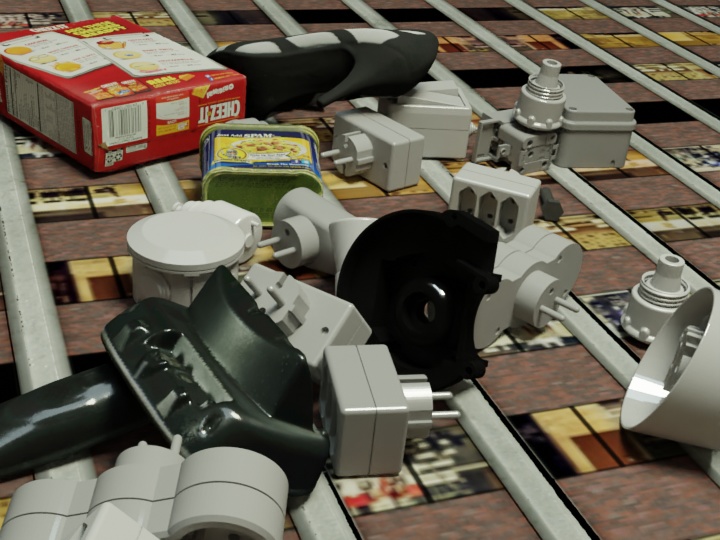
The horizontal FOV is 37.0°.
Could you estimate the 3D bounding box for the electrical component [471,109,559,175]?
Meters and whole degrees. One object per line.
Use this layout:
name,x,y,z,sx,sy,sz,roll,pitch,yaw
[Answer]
electrical component,0.150,-0.122,1.023,0.081,0.042,0.064,-15,39,-32

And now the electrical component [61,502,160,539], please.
electrical component,-0.108,0.154,0.451,0.076,0.083,0.047,42,26,-15

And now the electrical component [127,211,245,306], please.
electrical component,-0.121,-0.005,0.749,0.080,0.051,0.080,5,29,-3

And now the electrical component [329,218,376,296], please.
electrical component,0.000,0.000,0.748,0.044,0.065,0.044,0,-11,0

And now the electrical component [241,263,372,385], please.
electrical component,-0.048,0.026,0.666,0.083,0.075,0.047,22,70,32

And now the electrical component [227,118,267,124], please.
electrical component,-0.097,-0.122,0.983,0.061,0.035,0.035,-15,35,-38

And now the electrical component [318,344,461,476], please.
electrical component,0.019,0.080,0.626,0.077,0.047,0.065,-1,30,-12

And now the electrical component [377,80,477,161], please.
electrical component,0.067,-0.145,1.028,0.096,0.061,0.061,1,29,-8

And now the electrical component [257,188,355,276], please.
electrical component,-0.039,-0.023,0.805,0.079,0.044,0.077,-19,38,-37

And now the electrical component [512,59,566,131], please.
electrical component,0.170,-0.162,0.991,0.048,0.062,0.048,7,33,-5

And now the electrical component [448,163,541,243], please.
electrical component,0.117,-0.062,0.902,0.066,0.047,0.076,16,30,17

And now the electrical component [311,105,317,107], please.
electrical component,-0.062,-0.187,1.096,0.055,0.045,0.045,-3,30,-14

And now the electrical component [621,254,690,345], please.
electrical component,0.213,0.019,0.757,0.048,0.062,0.048,5,29,-3

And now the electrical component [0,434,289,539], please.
electrical component,-0.100,0.107,0.502,0.138,0.052,0.073,-12,39,14

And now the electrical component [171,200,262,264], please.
electrical component,-0.110,-0.033,0.814,0.078,0.040,0.040,23,33,28

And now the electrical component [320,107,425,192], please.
electrical component,0.001,-0.105,0.957,0.076,0.047,0.083,-18,37,-36

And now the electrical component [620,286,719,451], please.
electrical component,0.205,0.059,0.653,0.064,0.099,0.099,18,31,9

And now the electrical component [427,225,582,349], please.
electrical component,0.118,0.017,0.754,0.074,0.052,0.138,28,35,34

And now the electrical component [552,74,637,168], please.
electrical component,0.216,-0.150,1.070,0.078,0.057,0.113,-1,30,-13
